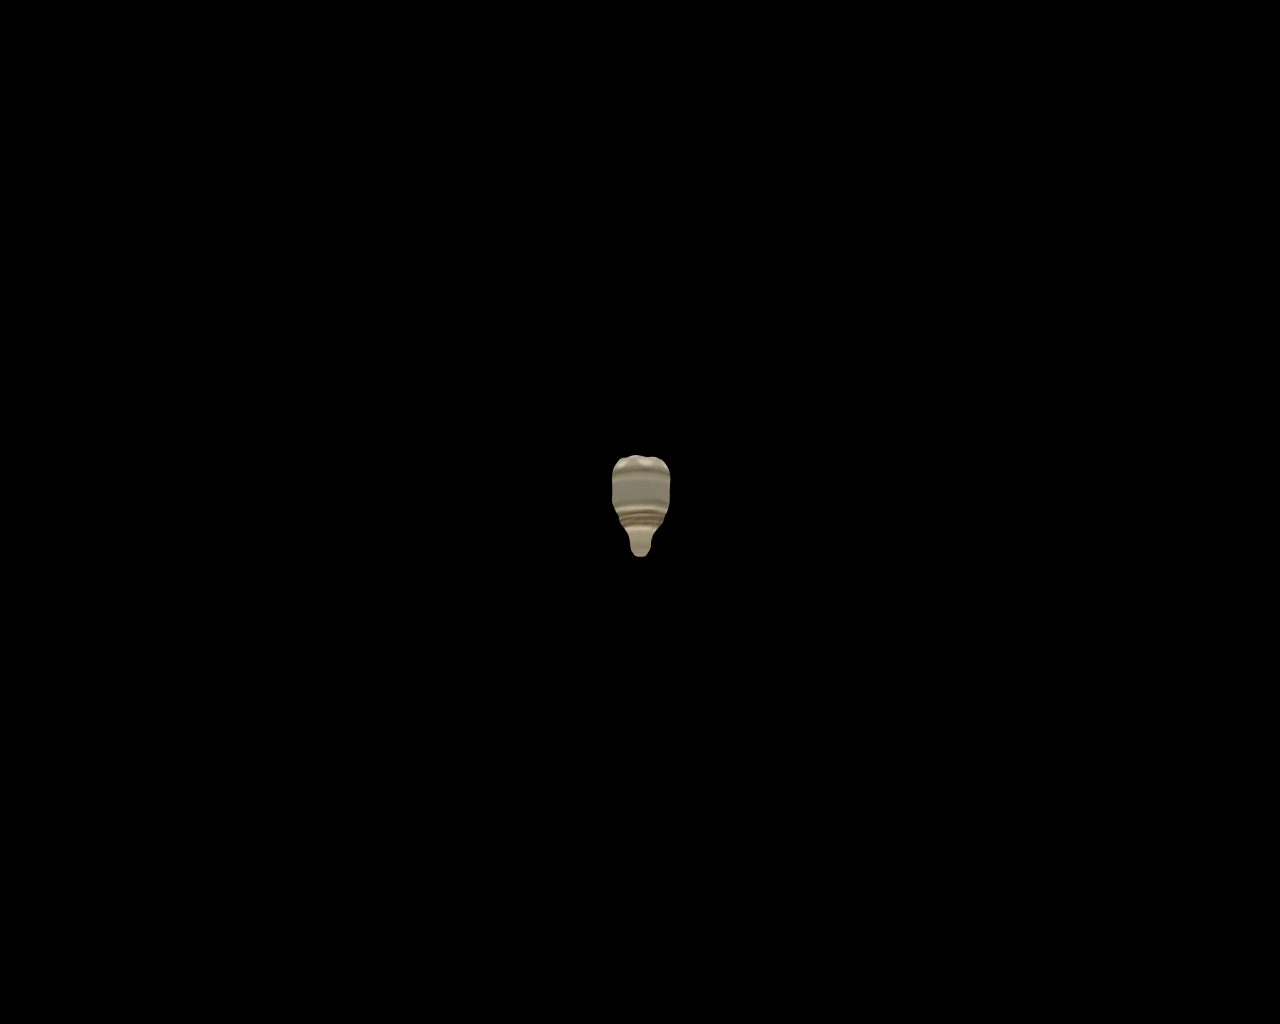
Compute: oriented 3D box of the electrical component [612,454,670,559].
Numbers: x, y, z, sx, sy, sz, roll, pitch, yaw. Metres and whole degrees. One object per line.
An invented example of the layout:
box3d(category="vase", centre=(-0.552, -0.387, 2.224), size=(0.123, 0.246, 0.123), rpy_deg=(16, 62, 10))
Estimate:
box3d(category="electrical component", centre=(0.001, -0.003, 0.650), size=(0.035, 0.061, 0.035), rpy_deg=(0, -11, 0))
